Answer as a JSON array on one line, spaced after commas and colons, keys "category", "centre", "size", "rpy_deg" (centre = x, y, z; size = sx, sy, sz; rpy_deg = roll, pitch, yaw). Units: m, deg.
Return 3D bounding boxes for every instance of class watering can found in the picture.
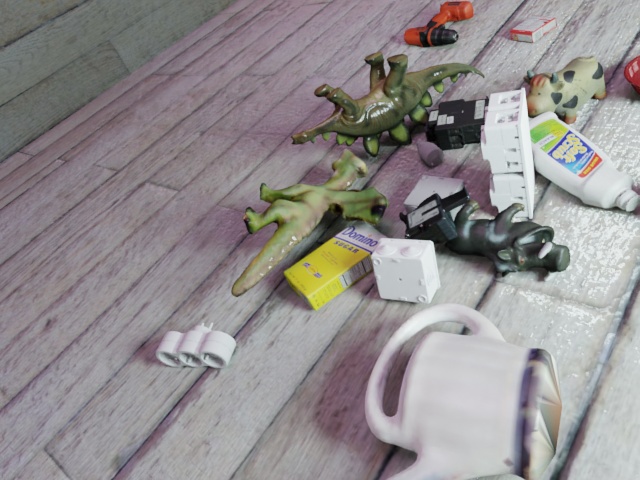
[{"category": "watering can", "centre": [0.148, 0.215, 0.589], "size": [0.224, 0.102, 0.355], "rpy_deg": [3, 45, 30]}]

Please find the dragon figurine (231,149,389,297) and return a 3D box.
[{"category": "dragon figurine", "centre": [0.003, -0.047, 0.936], "size": [0.242, 0.120, 0.420], "rpy_deg": [-12, 34, 20]}]
